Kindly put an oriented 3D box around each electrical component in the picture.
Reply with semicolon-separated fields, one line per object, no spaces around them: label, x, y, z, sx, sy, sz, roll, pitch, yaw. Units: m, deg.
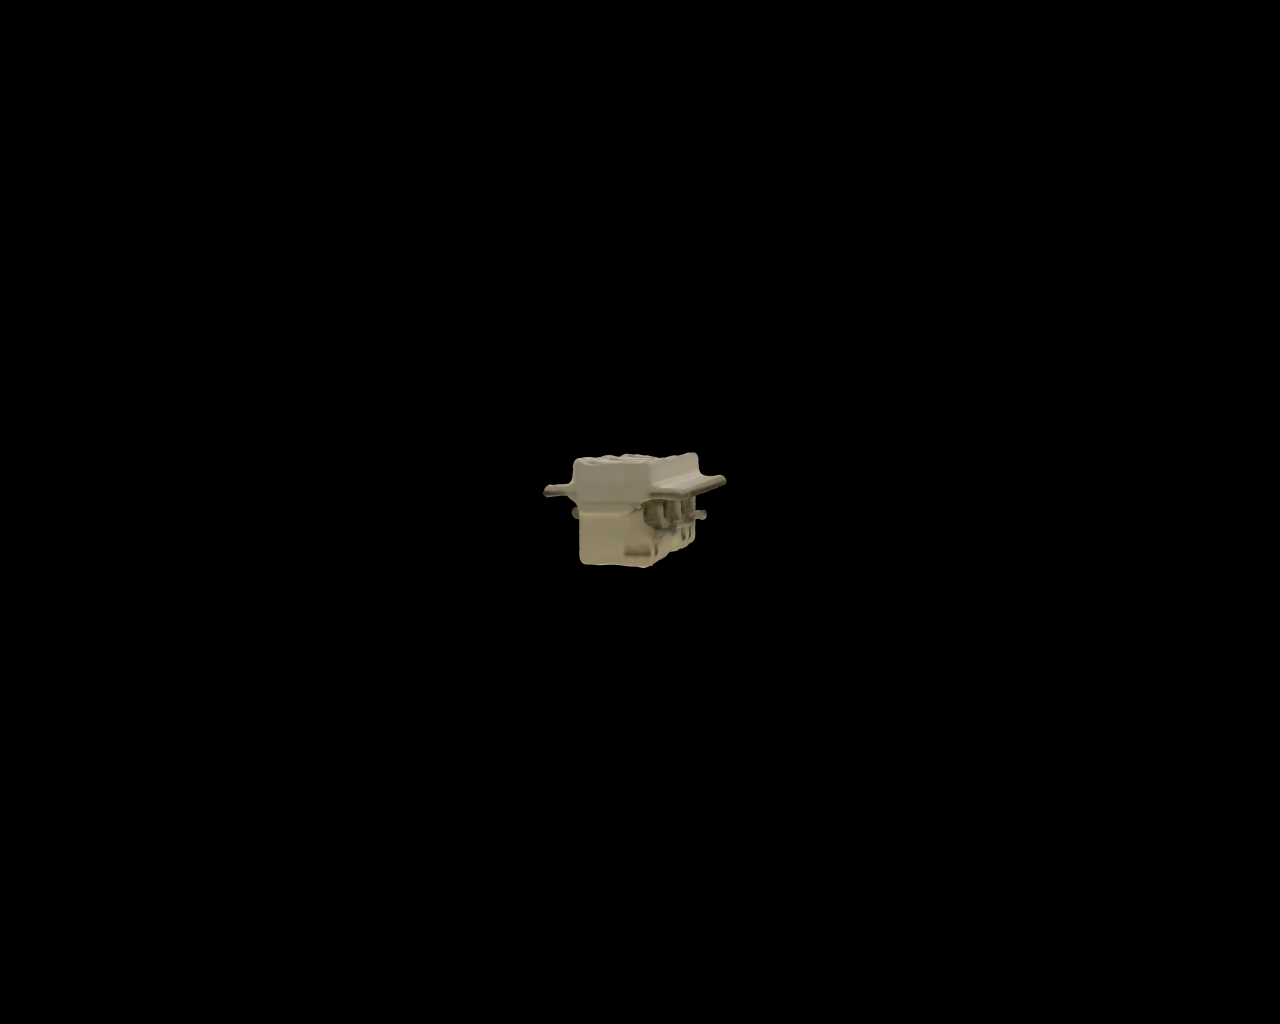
electrical component;0.001;-0.003;0.650;0.079;0.063;0.121;1;5;15
